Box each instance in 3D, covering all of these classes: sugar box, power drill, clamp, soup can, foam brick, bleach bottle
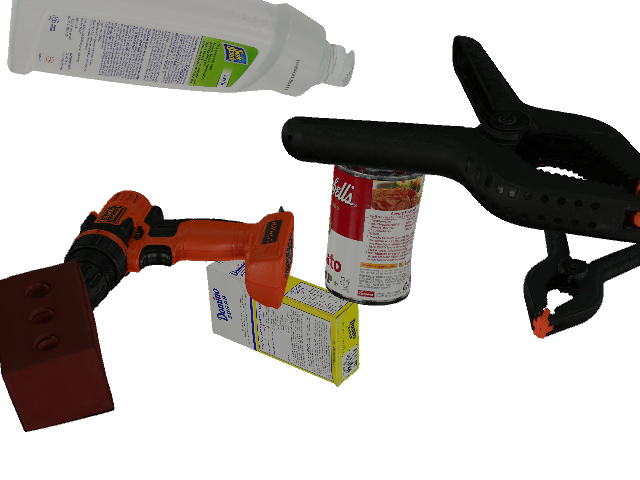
[{"bbox_3d":[-0.041,0.083,1.152,0.176,0.093,0.048,22,38,32],"label":"sugar box"},{"bbox_3d":[-0.121,0.014,0.922,0.187,0.057,0.184,6,29,4],"label":"power drill"},{"bbox_3d":[0.092,-0.050,0.594,0.164,0.036,0.210,-26,43,-28],"label":"clamp"},{"bbox_3d":[0.040,-0.011,0.799,0.068,0.102,0.068,4,22,-2],"label":"soup can"},{"bbox_3d":[-0.153,0.060,0.610,0.053,0.051,0.078,-15,42,-11],"label":"foam brick"},{"bbox_3d":[0.253,0.029,1.101,0.120,0.039,0.171,27,50,31],"label":"clamp"},{"bbox_3d":[-0.100,-0.149,0.798,0.250,0.068,0.103,10,-29,-14],"label":"bleach bottle"}]
